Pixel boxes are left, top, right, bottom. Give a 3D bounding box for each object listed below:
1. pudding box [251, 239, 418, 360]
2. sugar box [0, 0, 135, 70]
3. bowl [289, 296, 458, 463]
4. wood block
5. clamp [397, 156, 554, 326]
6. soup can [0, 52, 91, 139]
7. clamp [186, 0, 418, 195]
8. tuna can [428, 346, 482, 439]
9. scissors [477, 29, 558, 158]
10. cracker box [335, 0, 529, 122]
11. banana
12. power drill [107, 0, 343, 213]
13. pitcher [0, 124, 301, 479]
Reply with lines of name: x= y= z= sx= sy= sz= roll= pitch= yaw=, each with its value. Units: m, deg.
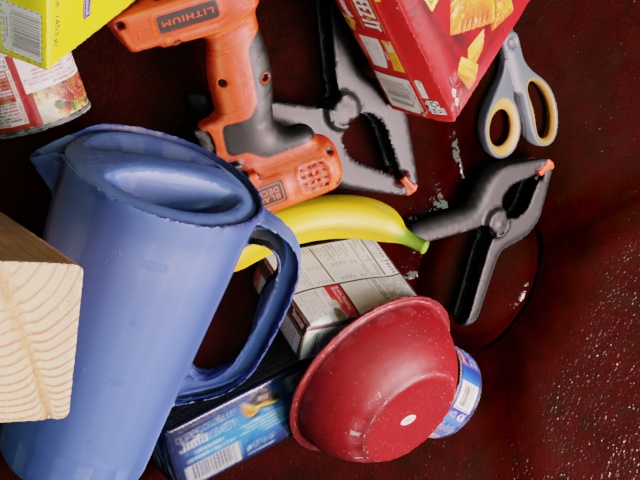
pudding box: x=0.014 y=0.043 z=0.865 sx=0.113 sy=0.090 sz=0.039 roll=-9 pitch=135 yaw=-30
sugar box: x=-0.139 y=-0.188 z=0.670 sx=0.176 sy=0.048 sz=0.093 roll=-54 pitch=163 yaw=-48
bowl: x=0.056 y=0.124 z=0.850 sx=0.161 sy=0.055 sz=0.162 roll=-24 pitch=138 yaw=-24
wood block: x=-0.223 y=0.033 z=0.648 sx=0.090 sy=0.206 sz=0.091 roll=2 pitch=100 yaw=-32
clamp: x=0.143 y=-0.019 z=0.964 sx=0.120 sy=0.039 sz=0.171 roll=44 pitch=75 yaw=-37
soup can: x=-0.201 y=-0.126 z=0.705 sx=0.068 sy=0.069 sz=0.102 roll=-26 pitch=114 yaw=-24
clamp: x=0.002 y=-0.101 z=0.855 sx=0.164 sy=0.036 sz=0.210 roll=-43 pitch=118 yaw=-11
tuna can: x=0.101 y=0.131 z=0.945 sx=0.033 sy=0.086 sz=0.086 roll=31 pitch=85 yaw=-36
scissors: x=0.157 y=-0.159 z=0.949 sx=0.096 sy=0.016 sz=0.201 roll=-41 pitch=119 yaw=-17
cracker box: x=0.106 y=-0.223 z=0.815 sx=0.213 sy=0.072 sz=0.164 roll=-57 pitch=143 yaw=-17
banana: x=-0.010 y=-0.008 z=0.854 sx=0.197 sy=0.070 sz=0.037 roll=-8 pitch=121 yaw=-25
power drill: x=-0.089 y=-0.088 z=0.767 sx=0.184 sy=0.057 sz=0.187 roll=-21 pitch=120 yaw=-8
pitcher: x=-0.128 y=0.057 z=0.724 sx=0.144 sy=0.149 sz=0.243 roll=-7 pitch=127 yaw=-48
